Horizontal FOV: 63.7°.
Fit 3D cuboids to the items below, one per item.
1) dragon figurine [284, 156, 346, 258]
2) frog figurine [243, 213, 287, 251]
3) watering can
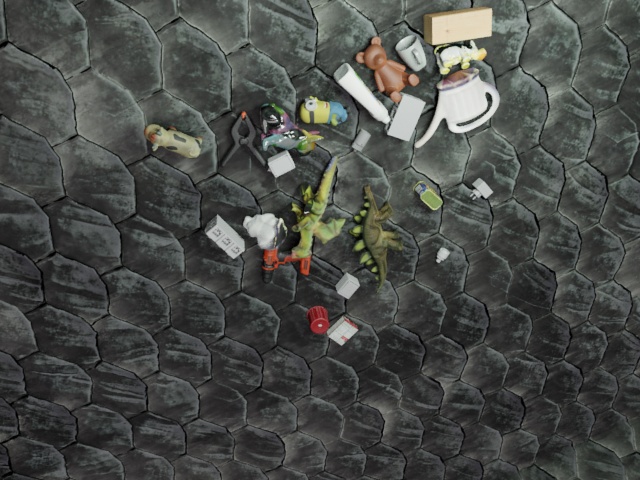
[{"bbox_3d":[0.006,-0.099,1.972,0.239,0.411,0.124,39,-2,-44],"label":"dragon figurine"},{"bbox_3d":[-0.213,-0.034,1.963,0.160,0.136,0.123,10,10,23],"label":"frog figurine"},{"bbox_3d":[0.477,-0.480,1.854,0.347,0.220,0.106,-24,27,1],"label":"watering can"}]
